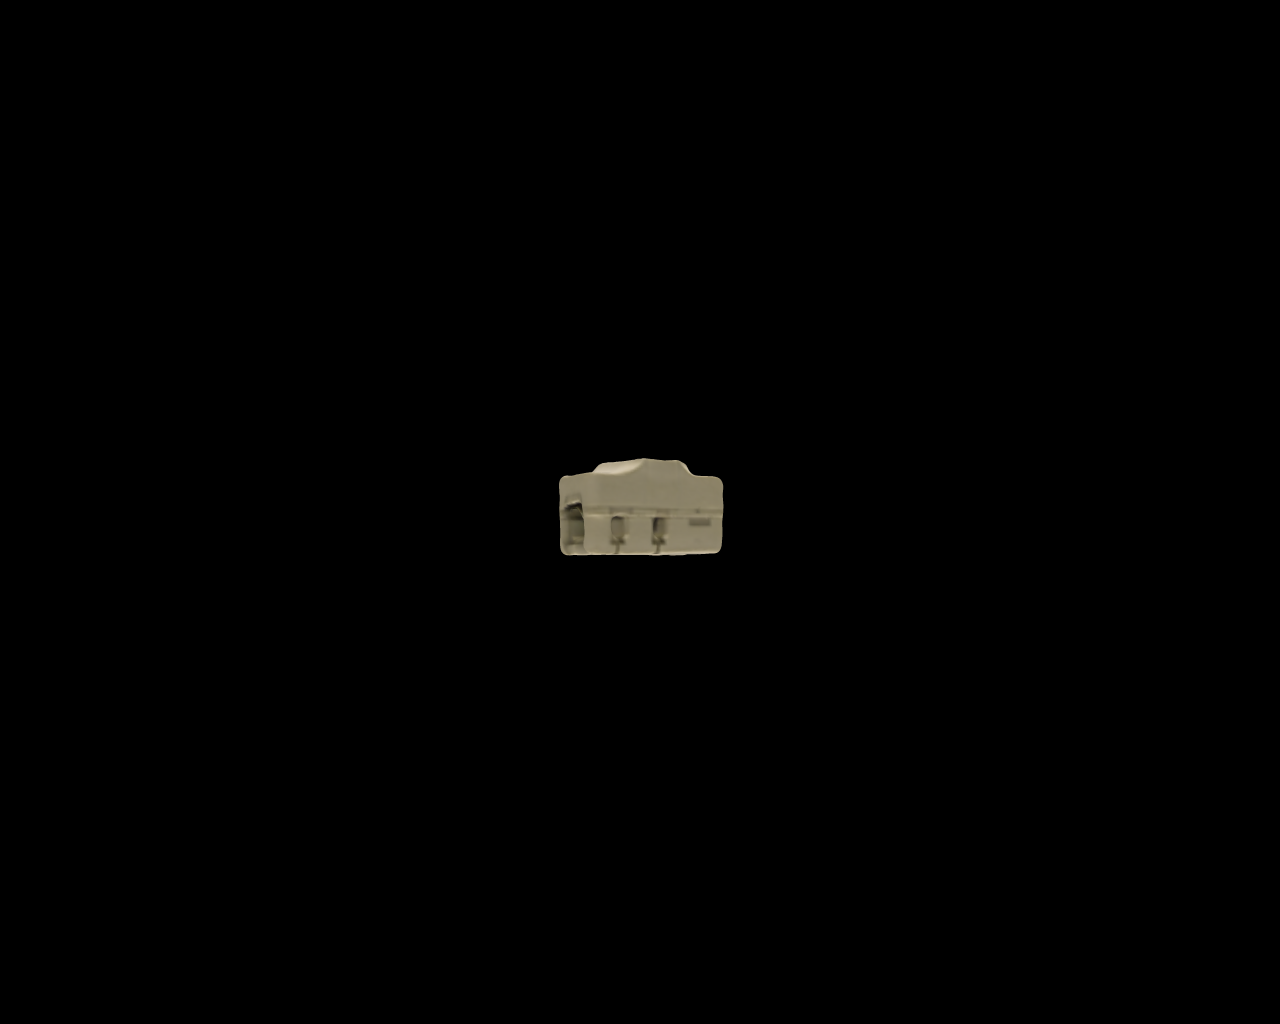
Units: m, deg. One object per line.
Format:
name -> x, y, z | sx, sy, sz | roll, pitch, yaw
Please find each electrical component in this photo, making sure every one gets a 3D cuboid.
electrical component -> 0.001, -0.003, 0.650 | 0.089, 0.055, 0.050 | 2, -4, -27
